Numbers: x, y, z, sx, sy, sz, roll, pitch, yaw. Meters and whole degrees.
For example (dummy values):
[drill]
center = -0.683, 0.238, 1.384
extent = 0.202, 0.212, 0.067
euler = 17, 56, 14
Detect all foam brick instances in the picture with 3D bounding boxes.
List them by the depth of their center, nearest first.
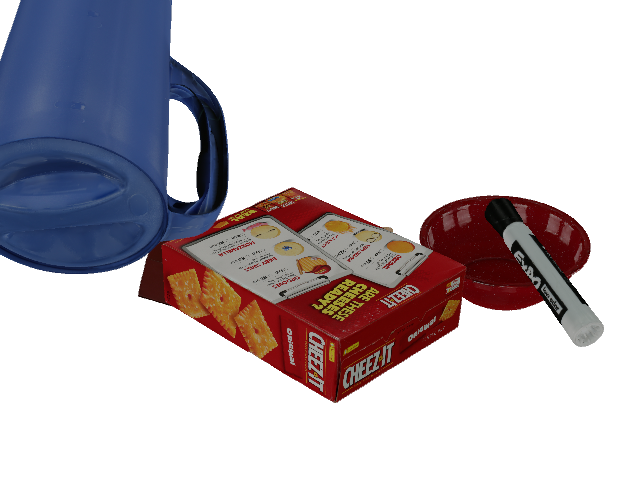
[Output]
[foam brick]
center = -0.150, 0.038, 1.143
extent = 0.078, 0.051, 0.053
euler = 17, 29, -2

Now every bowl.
[bowl]
center = 0.175, 0.019, 1.030
extent = 0.162, 0.055, 0.162
euler = -1, 33, 0

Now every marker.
[marker]
center = 0.128, 0.014, 0.625
extent = 0.020, 0.020, 0.121
euler = 0, 38, -23

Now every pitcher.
[pitcher]
center = -0.155, -0.104, 0.753
extent = 0.145, 0.243, 0.149
euler = -18, -42, 19

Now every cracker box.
[cracker box]
center = -0.008, 0.040, 0.929
extent = 0.214, 0.072, 0.163
euler = 26, 38, 37

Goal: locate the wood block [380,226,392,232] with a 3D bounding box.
[wood block]
center = 0.038, 0.057, 1.352
extent = 0.091, 0.090, 0.206
euler = 4, 22, 7
